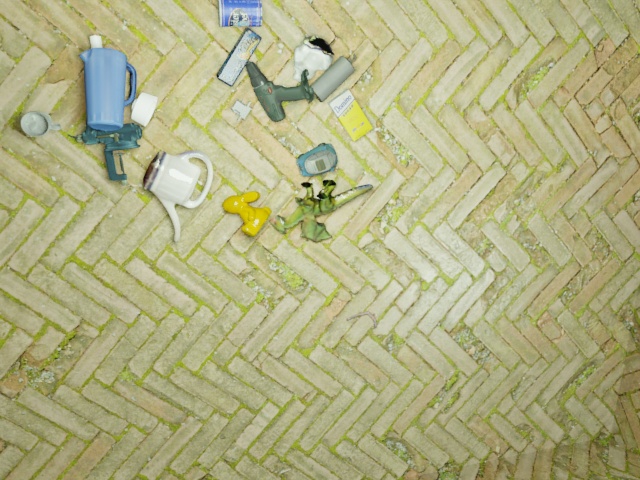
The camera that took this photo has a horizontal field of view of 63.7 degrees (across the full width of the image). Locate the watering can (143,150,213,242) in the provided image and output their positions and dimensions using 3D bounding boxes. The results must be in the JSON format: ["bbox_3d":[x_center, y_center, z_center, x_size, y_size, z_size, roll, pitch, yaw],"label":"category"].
[{"bbox_3d":[-0.525,-0.174,1.844,0.223,0.105,0.345,25,100,-19],"label":"watering can"}]

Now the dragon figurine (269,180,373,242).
[{"bbox_3d":[0.006,-0.102,2.024,0.411,0.125,0.237,-4,126,-11],"label":"dragon figurine"}]

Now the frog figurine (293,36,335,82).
[{"bbox_3d":[-0.031,-0.641,1.844,0.137,0.125,0.156,7,142,-25],"label":"frog figurine"}]
